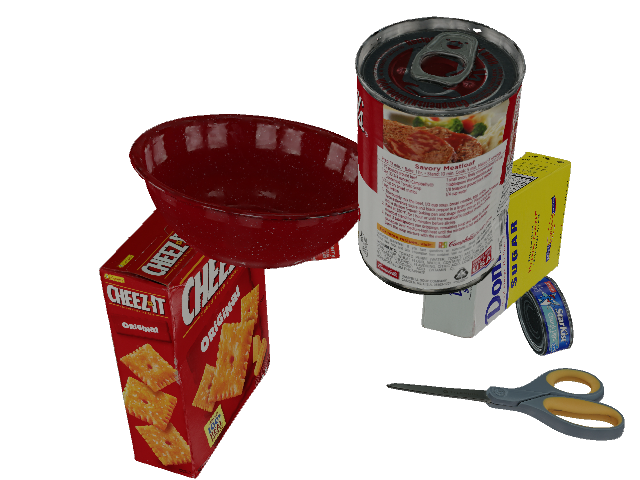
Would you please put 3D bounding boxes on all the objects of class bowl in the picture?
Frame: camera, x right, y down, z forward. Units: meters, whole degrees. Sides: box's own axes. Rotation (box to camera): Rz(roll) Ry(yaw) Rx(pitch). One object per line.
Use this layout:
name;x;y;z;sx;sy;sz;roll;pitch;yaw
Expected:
bowl;-0.041;-0.027;0.678;0.162;0.055;0.162;6;26;-3

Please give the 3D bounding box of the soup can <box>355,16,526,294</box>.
soup can;0.049;-0.035;0.460;0.068;0.102;0.068;-1;43;1

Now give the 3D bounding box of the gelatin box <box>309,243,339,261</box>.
gelatin box;-0.020;-0.021;1.097;0.073;0.089;0.030;-6;29;-1

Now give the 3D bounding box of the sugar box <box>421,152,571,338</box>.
sugar box;0.134;-0.001;0.791;0.048;0.093;0.175;12;23;27

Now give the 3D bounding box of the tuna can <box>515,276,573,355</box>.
tuna can;0.251;0.085;1.203;0.033;0.086;0.086;-15;2;-7

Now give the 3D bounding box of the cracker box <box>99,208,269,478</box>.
cracker box;-0.106;0.071;0.924;0.072;0.214;0.164;13;38;18

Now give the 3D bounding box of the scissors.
scissors;0.166;0.129;0.936;0.202;0.016;0.096;14;29;12
